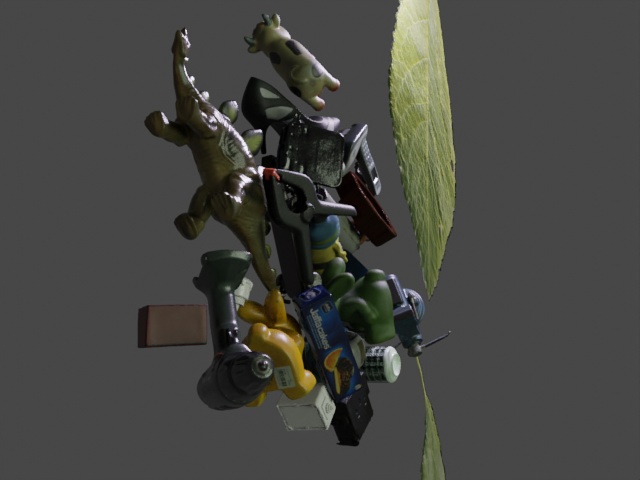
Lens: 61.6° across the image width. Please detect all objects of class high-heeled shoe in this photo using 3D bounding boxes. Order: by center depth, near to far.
[{"bbox_3d":[-0.049,-0.253,1.026,0.249,0.086,0.145,-30,127,-43],"label":"high-heeled shoe"}]

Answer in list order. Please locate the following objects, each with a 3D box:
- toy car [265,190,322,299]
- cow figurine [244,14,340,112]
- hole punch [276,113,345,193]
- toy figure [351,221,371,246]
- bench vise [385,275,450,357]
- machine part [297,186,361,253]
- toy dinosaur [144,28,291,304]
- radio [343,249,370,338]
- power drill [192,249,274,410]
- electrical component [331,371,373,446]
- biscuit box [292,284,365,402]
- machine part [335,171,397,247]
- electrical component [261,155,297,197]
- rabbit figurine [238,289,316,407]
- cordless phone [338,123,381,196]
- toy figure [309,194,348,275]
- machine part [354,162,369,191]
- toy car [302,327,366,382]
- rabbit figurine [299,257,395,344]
[{"bbox_3d":[-0.050,0.009,0.962,0.053,0.089,0.202,-15,95,-43],"label":"toy car"},{"bbox_3d":[-0.061,-0.339,1.006,0.127,0.085,0.195,21,29,-54],"label":"cow figurine"},{"bbox_3d":[-0.027,-0.144,0.976,0.116,0.092,0.142,13,77,-23],"label":"hole punch"},{"bbox_3d":[0.094,-0.019,1.279,0.154,0.064,0.057,-23,141,-57],"label":"toy figure"},{"bbox_3d":[0.220,0.207,1.344,0.224,0.129,0.240,58,1,37],"label":"bench vise"},{"bbox_3d":[0.017,-0.035,1.121,0.243,0.079,0.079,46,44,-47],"label":"machine part"},{"bbox_3d":[-0.135,-0.081,0.828,0.198,0.105,0.470,-47,128,-60],"label":"toy dinosaur"},{"bbox_3d":[0.071,0.126,1.181,0.229,0.073,0.131,42,48,-48],"label":"radio"},{"bbox_3d":[-0.116,0.119,0.717,0.086,0.232,0.207,-3,61,-26],"label":"power drill"},{"bbox_3d":[0.058,0.336,1.111,0.115,0.058,0.134,-48,125,-58],"label":"electrical component"},{"bbox_3d":[0.014,0.178,0.931,0.059,0.063,0.202,36,-31,65],"label":"biscuit box"},{"bbox_3d":[0.100,-0.066,1.189,0.179,0.056,0.179,50,14,-18],"label":"machine part"},{"bbox_3d":[-0.076,-0.115,1.003,0.102,0.045,0.078,35,54,-54],"label":"electrical component"},{"bbox_3d":[-0.081,0.166,0.875,0.162,0.122,0.173,67,16,-7],"label":"rabbit figurine"},{"bbox_3d":[0.089,-0.168,1.267,0.184,0.089,0.146,64,32,-23],"label":"cordless phone"},{"bbox_3d":[-0.004,-0.006,1.025,0.180,0.089,0.082,79,-7,-55],"label":"toy figure"},{"bbox_3d":[0.108,-0.122,1.357,0.084,0.039,0.139,42,44,-58],"label":"machine part"},{"bbox_3d":[0.038,0.226,1.058,0.161,0.103,0.109,-14,96,-60],"label":"toy car"},{"bbox_3d":[0.045,0.121,0.994,0.121,0.170,0.158,-128,-146,-61],"label":"rabbit figurine"}]
